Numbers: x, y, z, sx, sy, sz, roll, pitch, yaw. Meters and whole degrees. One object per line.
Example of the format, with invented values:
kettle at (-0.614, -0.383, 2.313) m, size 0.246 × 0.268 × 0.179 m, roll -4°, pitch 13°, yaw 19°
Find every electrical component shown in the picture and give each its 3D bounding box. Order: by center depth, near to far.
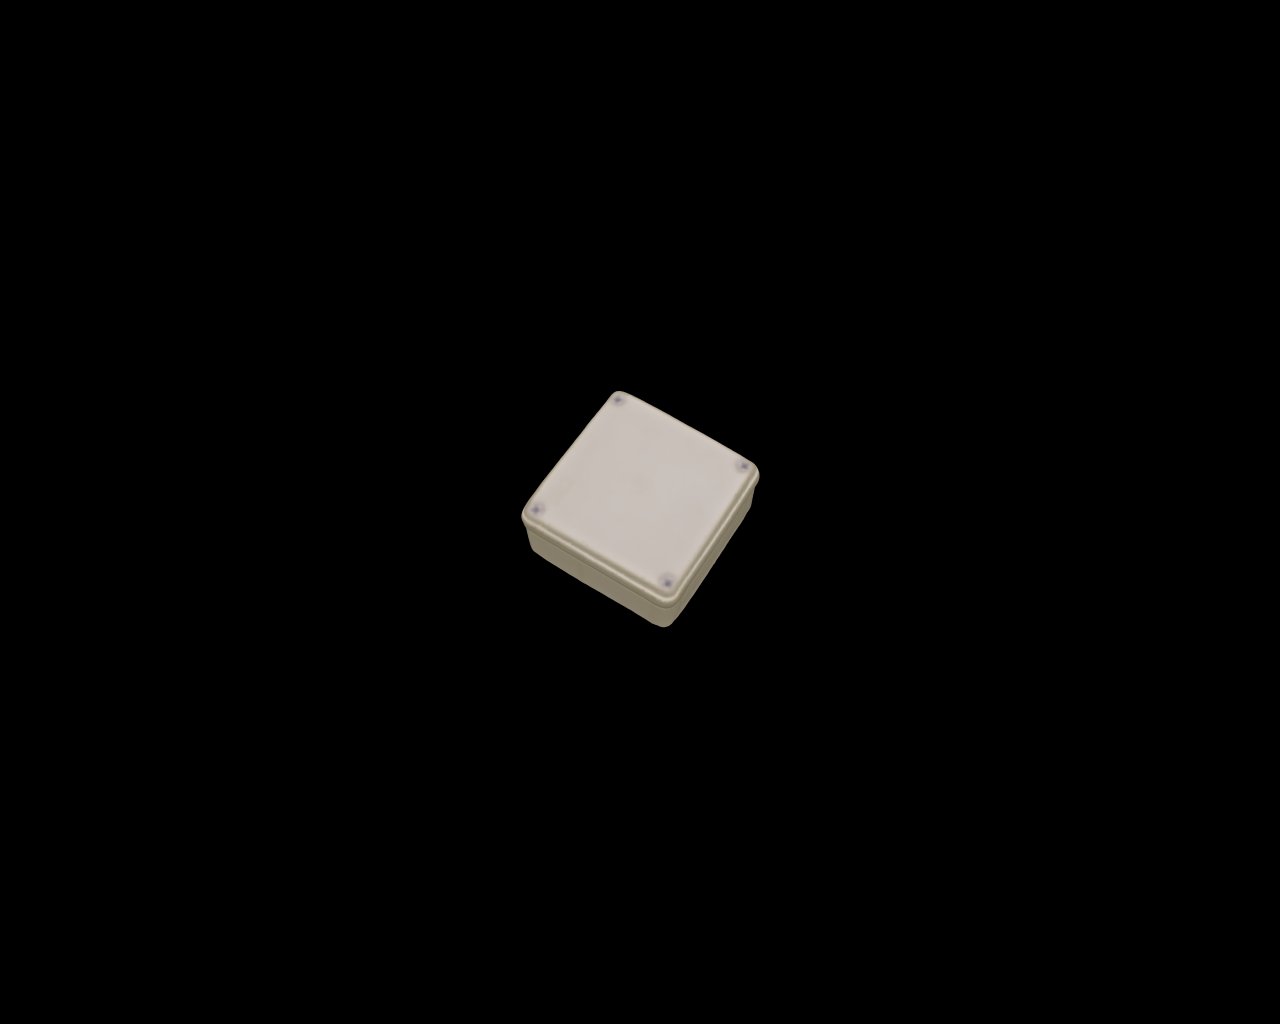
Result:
electrical component at (0.001, -0.003, 0.650) m, size 0.109 × 0.109 × 0.056 m, roll 30°, pitch -23°, yaw 14°
